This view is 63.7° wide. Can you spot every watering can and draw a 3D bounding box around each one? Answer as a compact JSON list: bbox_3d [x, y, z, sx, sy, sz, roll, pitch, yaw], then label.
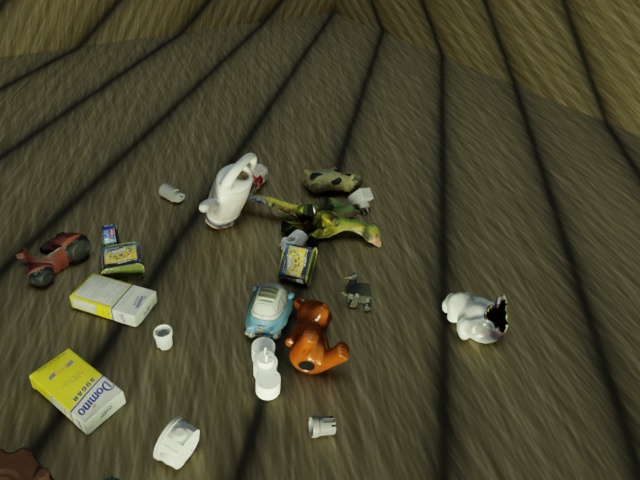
[{"bbox_3d":[-0.276,-0.120,1.473,0.104,0.219,0.355,29,40,1],"label":"watering can"}]

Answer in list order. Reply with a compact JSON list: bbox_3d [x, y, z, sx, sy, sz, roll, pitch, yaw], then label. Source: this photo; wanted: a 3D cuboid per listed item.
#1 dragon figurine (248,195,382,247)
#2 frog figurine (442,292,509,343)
[{"bbox_3d":[0.005,-0.079,1.572,0.414,0.120,0.245,29,27,25],"label":"dragon figurine"},{"bbox_3d":[0.370,0.188,1.261,0.158,0.121,0.140,-10,29,47],"label":"frog figurine"}]
